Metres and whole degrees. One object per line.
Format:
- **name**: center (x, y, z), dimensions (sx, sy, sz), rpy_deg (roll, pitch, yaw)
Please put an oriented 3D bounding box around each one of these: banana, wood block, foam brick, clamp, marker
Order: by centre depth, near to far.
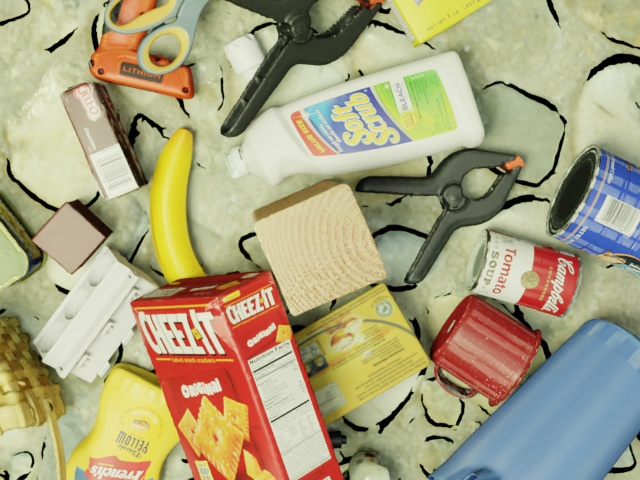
- **wood block**: center (-0.007, 0.001, 1.002), dimensions (0.091, 0.206, 0.090), rpy_deg (-24, 96, -2)
- **clamp**: center (-0.029, -0.197, 1.041), dimensions (0.209, 0.036, 0.164), rpy_deg (-18, 115, -25)
- **foam brick**: center (-0.243, -0.004, 1.053), dimensions (0.053, 0.078, 0.051), rpy_deg (43, 89, -6)
- **banana**: center (-0.138, -0.011, 1.082), dimensions (0.069, 0.037, 0.198), rpy_deg (-18, 97, -20)
- **clamp**: center (0.124, -0.049, 1.091), dimensions (0.171, 0.039, 0.120), rpy_deg (-38, 101, -6)
- **marker**: center (-0.032, 0.210, 1.111), dimensions (0.121, 0.020, 0.020), rpy_deg (-1, 95, -3)

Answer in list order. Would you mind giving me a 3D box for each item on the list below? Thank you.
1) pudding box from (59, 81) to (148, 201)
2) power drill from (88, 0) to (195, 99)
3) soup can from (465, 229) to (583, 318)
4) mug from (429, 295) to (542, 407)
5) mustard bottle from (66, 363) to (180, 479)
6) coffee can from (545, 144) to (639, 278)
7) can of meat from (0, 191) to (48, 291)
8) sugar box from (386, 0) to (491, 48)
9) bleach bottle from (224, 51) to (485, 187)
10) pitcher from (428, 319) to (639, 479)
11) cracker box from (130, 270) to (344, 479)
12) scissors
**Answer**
- **pudding box**: center (-0.209, -0.097, 1.041), dimensions (0.039, 0.090, 0.113), rpy_deg (-21, 96, 0)
- **power drill**: center (-0.145, -0.237, 1.052), dimensions (0.184, 0.057, 0.188), rpy_deg (10, 92, -5)
- **soup can**: center (0.207, 0.034, 1.088), dimensions (0.102, 0.068, 0.068), rpy_deg (16, 93, -4)
- **mug**: center (0.160, 0.116, 1.089), dimensions (0.081, 0.093, 0.117), rpy_deg (33, 128, -1)
- **mustard bottle**: center (-0.205, 0.228, 1.083), dimensions (0.096, 0.058, 0.191), rpy_deg (25, 93, -12)
- **coffee can**: center (0.314, -0.021, 1.072), dimensions (0.140, 0.103, 0.103), rpy_deg (24, 93, -5)
- **can of meat**: center (-0.321, -0.001, 1.046), dimensions (0.057, 0.084, 0.102), rpy_deg (-37, 96, -1)
- **sugar box**: center (0.091, -0.293, 1.065), dimensions (0.093, 0.048, 0.176), rpy_deg (-32, 97, -1)
- **bleach bottle**: center (0.029, -0.106, 1.068), dimensions (0.251, 0.068, 0.102), rpy_deg (-18, 88, 0)
- **pitcher**: center (0.235, 0.202, 1.066), dimensions (0.242, 0.149, 0.145), rpy_deg (-45, 98, -13)
- **cracker box**: center (-0.082, 0.143, 0.999), dimensions (0.071, 0.164, 0.214), rpy_deg (-26, 101, -37)
- **scissors**: center (-0.104, -0.221, 1.023), dimensions (0.201, 0.016, 0.096), rpy_deg (-17, 100, -9)
